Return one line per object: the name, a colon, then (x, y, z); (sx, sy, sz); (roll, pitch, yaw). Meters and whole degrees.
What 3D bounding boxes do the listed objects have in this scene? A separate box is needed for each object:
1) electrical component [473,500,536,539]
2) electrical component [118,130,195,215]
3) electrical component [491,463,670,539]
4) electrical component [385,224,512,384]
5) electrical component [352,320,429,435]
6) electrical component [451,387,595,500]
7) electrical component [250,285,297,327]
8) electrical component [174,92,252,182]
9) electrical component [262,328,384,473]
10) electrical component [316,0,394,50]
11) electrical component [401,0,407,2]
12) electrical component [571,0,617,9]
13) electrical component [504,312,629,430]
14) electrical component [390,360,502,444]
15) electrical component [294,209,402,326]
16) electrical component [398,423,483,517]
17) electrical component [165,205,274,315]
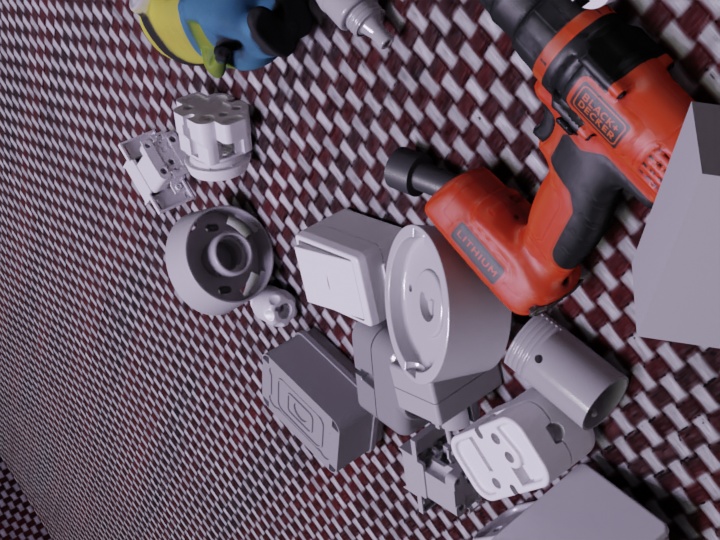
electrical component: (0.136, 0.210, 0.805); (0.059, 0.054, 0.095); (59, 150, 3)
electrical component: (-0.197, -0.102, 1.058); (0.081, 0.042, 0.064); (58, 147, 3)
electrical component: (0.150, 0.189, 0.709); (0.100, 0.100, 0.048); (35, 160, 57)
electrical component: (0.065, 0.022, 0.734); (0.108, 0.060, 0.108); (176, 90, -70)
electrical component: (0.035, 0.079, 0.847); (0.059, 0.054, 0.095); (32, 139, 40)
electrical component: (0.116, 0.119, 0.753); (0.053, 0.059, 0.095); (58, 150, 4)
electrical component: (-0.087, 0.031, 1.011); (0.061, 0.035, 0.035); (21, 132, 51)
electrical component: (-0.125, -0.113, 0.924); (0.078, 0.058, 0.057); (31, 136, 41)
electrical component: (-0.033, 0.117, 0.979); (0.113, 0.057, 0.078); (41, 144, 31)
electrical component: (-0.001, -0.170, 0.709); (0.061, 0.035, 0.035); (50, 149, 13)
electrical component: (0.000, -0.234, 0.625); (0.150, 0.062, 0.089); (39, 144, 33)
electrical component: (0.125, -0.150, 0.523); (0.040, 0.046, 0.040); (37, 143, 35)
electrical component: (0.129, 0.062, 0.700); (0.081, 0.043, 0.043); (41, 145, 31)
electrical component: (0.067, 0.093, 0.797); (0.047, 0.066, 0.076); (18, 130, 49)
electrical component: (0.000, 0.000, 0.826); (0.096, 0.061, 0.061); (22, 132, 48)
electrical component: (0.070, 0.165, 0.880); (0.064, 0.042, 0.081); (27, 137, 42)
electrical component: (-0.129, -0.010, 0.982); (0.064, 0.099, 0.099); (-18, 100, 53)
